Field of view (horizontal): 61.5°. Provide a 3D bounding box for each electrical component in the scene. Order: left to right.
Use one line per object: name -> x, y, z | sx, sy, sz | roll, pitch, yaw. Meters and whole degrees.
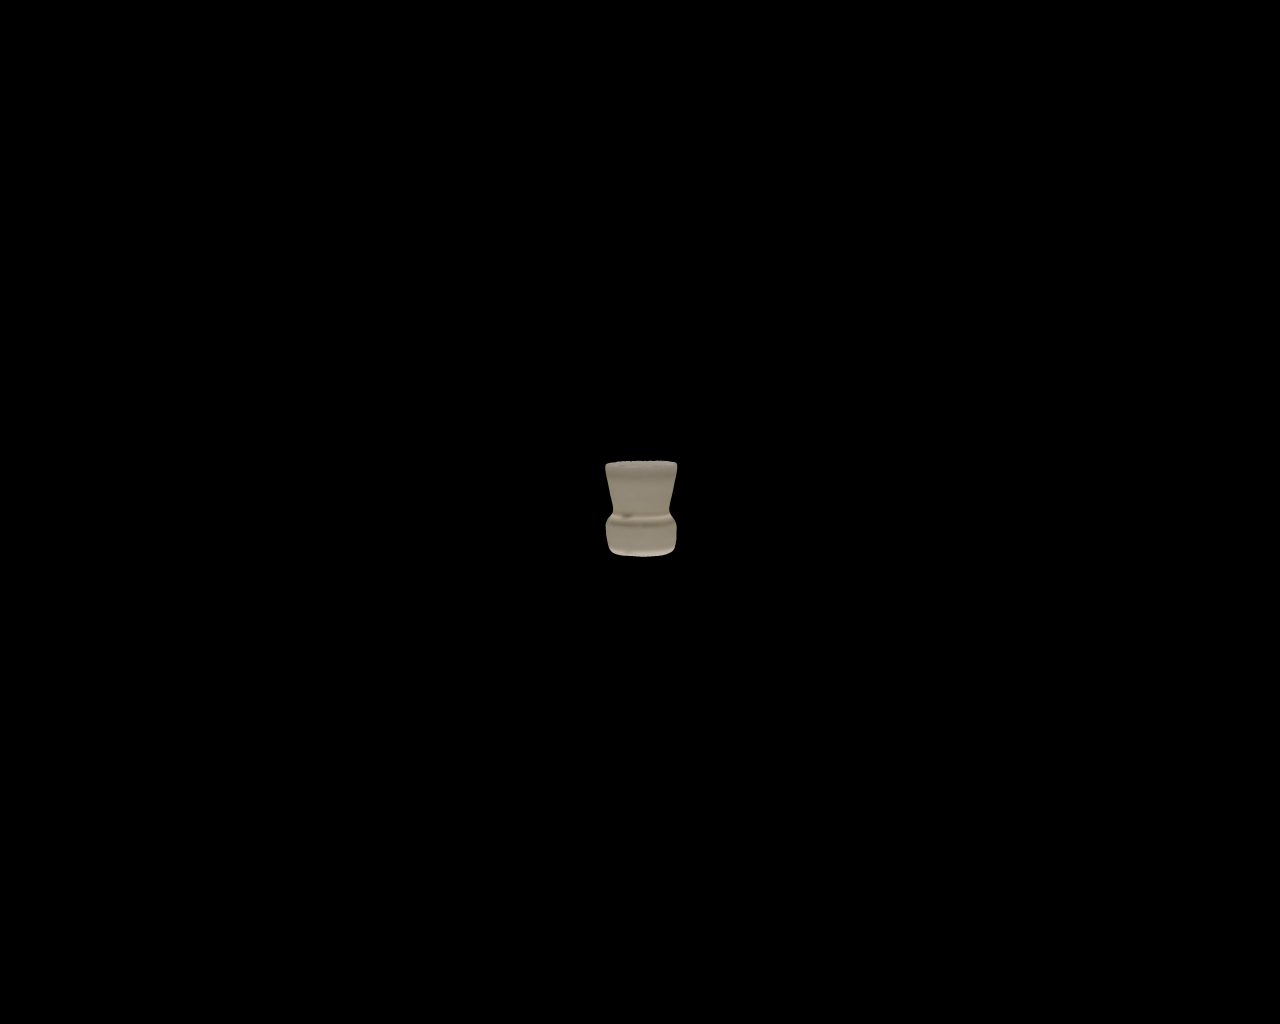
electrical component -> 0.001, -0.003, 0.650 | 0.045, 0.055, 0.045 | 0, 7, 0
